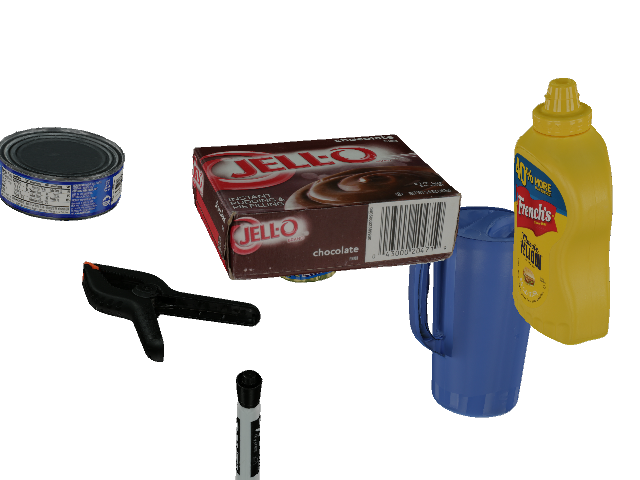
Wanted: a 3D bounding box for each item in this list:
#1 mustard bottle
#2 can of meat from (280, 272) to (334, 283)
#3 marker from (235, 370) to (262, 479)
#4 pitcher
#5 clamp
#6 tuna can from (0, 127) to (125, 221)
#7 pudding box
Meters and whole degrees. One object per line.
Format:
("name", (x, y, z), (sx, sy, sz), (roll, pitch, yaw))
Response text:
("mustard bottle", (0.176, -0.026, 0.783), (0.058, 0.192, 0.096), (-12, 28, -12))
("can of meat", (-0.026, -0.020, 0.933), (0.057, 0.084, 0.102), (-14, 29, -28))
("marker", (-0.054, 0.141, 0.795), (0.020, 0.121, 0.020), (2, 40, -2))
("pitcher", (0.187, 0.088, 1.293), (0.149, 0.243, 0.145), (7, 19, 13))
("clamp", (-0.193, 0.072, 1.170), (0.210, 0.036, 0.164), (19, 21, 25))
("tuna can", (-0.179, -0.046, 0.737), (0.086, 0.034, 0.086), (8, 27, -4))
("pudding box", (0.000, -0.019, 0.522), (0.113, 0.039, 0.090), (-3, 26, -16))
